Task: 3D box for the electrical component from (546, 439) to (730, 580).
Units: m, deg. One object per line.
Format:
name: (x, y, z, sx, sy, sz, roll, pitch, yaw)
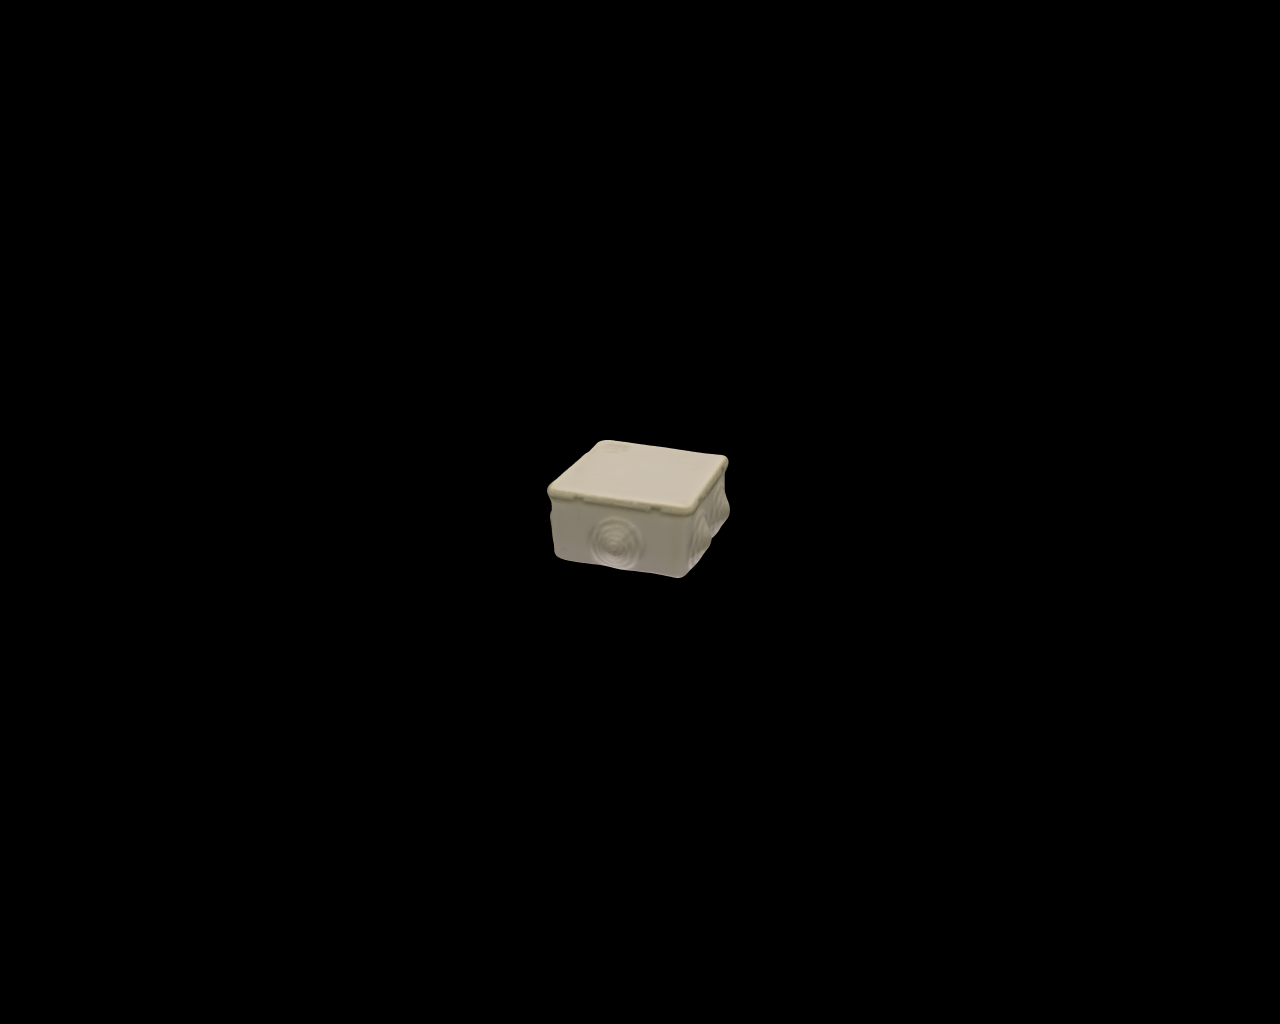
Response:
electrical component: (0.001, -0.003, 0.650, 0.100, 0.048, 0.100, 8, 26, 18)
